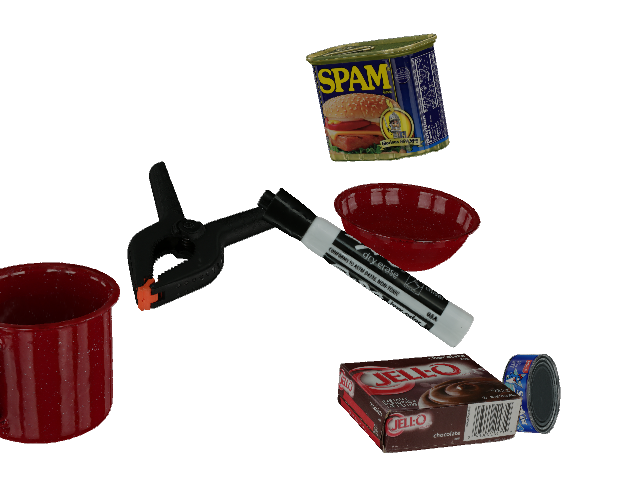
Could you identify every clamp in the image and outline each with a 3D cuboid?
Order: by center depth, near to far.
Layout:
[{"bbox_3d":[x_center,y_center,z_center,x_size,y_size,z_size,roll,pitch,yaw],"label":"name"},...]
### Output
[{"bbox_3d":[-0.139,-0.007,1.067,0.165,0.036,0.209,20,40,17],"label":"clamp"}]

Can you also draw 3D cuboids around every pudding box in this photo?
[{"bbox_3d":[0.080,0.120,0.805,0.113,0.039,0.090,0,17,-22],"label":"pudding box"}]

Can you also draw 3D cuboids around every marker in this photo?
[{"bbox_3d":[0.021,0.012,0.530,0.121,0.020,0.020,34,1,1],"label":"marker"}]

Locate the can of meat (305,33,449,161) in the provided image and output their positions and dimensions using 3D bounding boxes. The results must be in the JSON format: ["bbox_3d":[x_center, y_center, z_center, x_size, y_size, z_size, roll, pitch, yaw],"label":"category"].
[{"bbox_3d":[0.045,-0.107,0.814,0.102,0.084,0.057,3,22,41],"label":"can of meat"}]

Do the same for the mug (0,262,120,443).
[{"bbox_3d":[-0.172,0.072,0.632,0.093,0.081,0.117,12,23,22],"label":"mug"}]

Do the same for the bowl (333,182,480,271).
[{"bbox_3d":[0.092,-0.010,1.181,0.162,0.055,0.162,5,25,-3],"label":"bowl"}]

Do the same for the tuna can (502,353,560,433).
[{"bbox_3d":[0.228,0.166,1.157,0.034,0.086,0.086,-3,-2,34],"label":"tuna can"}]
